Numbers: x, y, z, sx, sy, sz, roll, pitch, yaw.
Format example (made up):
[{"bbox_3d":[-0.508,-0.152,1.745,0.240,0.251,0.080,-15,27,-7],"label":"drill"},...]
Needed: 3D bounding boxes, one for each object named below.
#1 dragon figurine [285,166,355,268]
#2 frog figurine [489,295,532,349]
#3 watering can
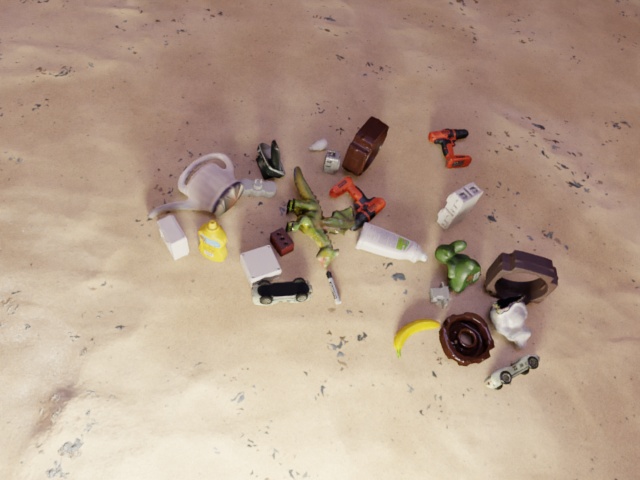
[{"bbox_3d":[0.006,-0.092,1.837,0.242,0.119,0.420,10,57,-9],"label":"dragon figurine"},{"bbox_3d":[0.646,0.277,1.728,0.139,0.122,0.158,-30,103,-35],"label":"frog figurine"},{"bbox_3d":[-0.416,-0.159,1.814,0.226,0.102,0.352,34,70,13],"label":"watering can"}]
